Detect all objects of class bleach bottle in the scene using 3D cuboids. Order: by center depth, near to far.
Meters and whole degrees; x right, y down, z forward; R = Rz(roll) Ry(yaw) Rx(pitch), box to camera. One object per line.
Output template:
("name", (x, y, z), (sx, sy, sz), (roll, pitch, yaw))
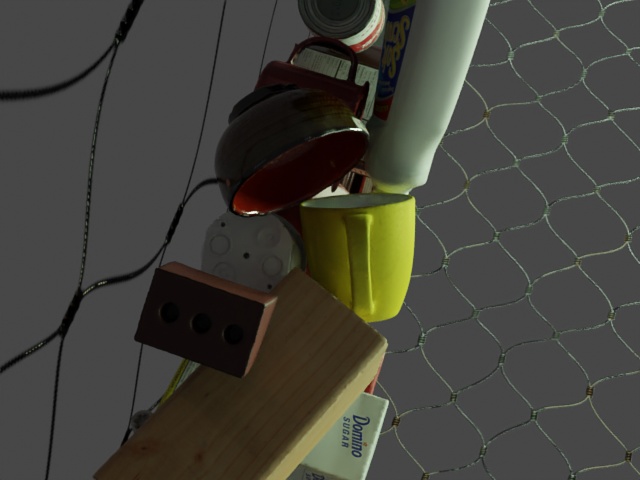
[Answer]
("bleach bottle", (0.079, -0.133, 0.825), (0.102, 0.068, 0.251), (-113, -150, -59))

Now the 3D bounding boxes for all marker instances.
("marker", (-0.131, 0.156, 0.822), (0.121, 0.020, 0.020), (99, 10, -66))

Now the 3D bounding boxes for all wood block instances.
("wood block", (-0.053, 0.132, 0.765), (0.206, 0.090, 0.091), (-46, 166, -22))

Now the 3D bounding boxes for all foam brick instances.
("foam brick", (-0.075, 0.052, 0.709), (0.051, 0.078, 0.053), (-42, 150, -84))

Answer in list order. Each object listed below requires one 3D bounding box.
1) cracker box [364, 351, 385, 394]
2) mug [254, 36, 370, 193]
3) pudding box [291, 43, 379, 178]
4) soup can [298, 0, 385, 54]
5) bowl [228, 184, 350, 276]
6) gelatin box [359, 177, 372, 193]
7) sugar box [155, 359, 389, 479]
("cracker box", (-0.031, 0.134, 1.034), (0.214, 0.164, 0.072), (96, 14, -68))
("mug", (-0.009, -0.105, 0.850), (0.093, 0.081, 0.117), (-29, 137, -83))
("pudding box", (0.017, -0.113, 0.935), (0.039, 0.113, 0.090), (89, 20, -76))
("soup can", (0.019, -0.200, 0.919), (0.102, 0.068, 0.068), (-27, 135, -83))
("bowl", (-0.006, 0.001, 0.908), (0.161, 0.055, 0.162), (19, 65, -50))
("gelatin box", (0.064, -0.070, 1.129), (0.089, 0.030, 0.073), (104, 5, -54))
("sugar box", (-0.040, 0.150, 0.883), (0.048, 0.176, 0.093), (105, 7, -45))
